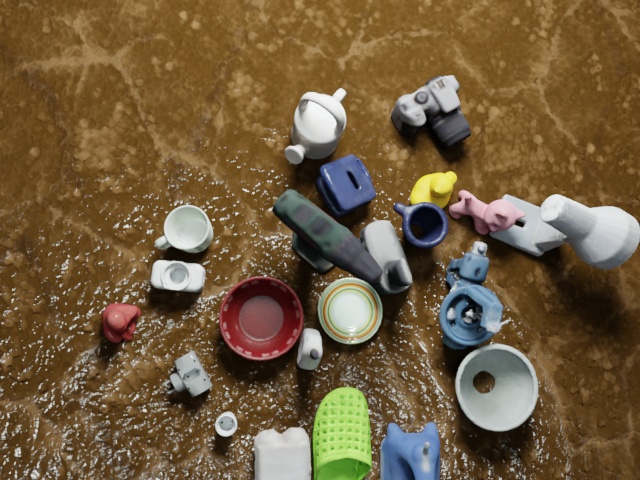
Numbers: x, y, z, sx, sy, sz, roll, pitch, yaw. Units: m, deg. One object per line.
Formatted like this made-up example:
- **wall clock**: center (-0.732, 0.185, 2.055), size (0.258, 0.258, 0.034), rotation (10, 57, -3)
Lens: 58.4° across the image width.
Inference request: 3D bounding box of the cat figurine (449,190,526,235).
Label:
- **cat figurine**: center (0.341, -0.058, 1.159), size (0.128, 0.117, 0.067), rotation (29, 81, -2)

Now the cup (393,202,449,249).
- **cup**: center (0.190, -0.031, 1.150), size (0.118, 0.095, 0.092), rotation (33, 81, -2)

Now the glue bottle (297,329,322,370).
- **glue bottle**: center (-0.016, 0.205, 1.059), size (0.037, 0.173, 0.078), rotation (8, 82, -5)

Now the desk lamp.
- **desk lamp**: center (0.474, -0.023, 1.121), size (0.203, 0.213, 0.118), rotation (21, 81, -3)

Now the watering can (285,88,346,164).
- **watering can**: center (-0.003, -0.221, 1.100), size (0.101, 0.194, 0.173), rotation (14, 82, -4)

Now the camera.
- **camera**: center (0.242, -0.255, 1.179), size (0.143, 0.100, 0.137), rotation (-30, 87, -9)

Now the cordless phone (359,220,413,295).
- **cordless phone**: center (0.136, 0.029, 1.091), size (0.094, 0.185, 0.147), rotation (-22, 86, -8)

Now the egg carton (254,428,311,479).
- **egg carton**: center (-0.070, 0.432, 1.078), size (0.107, 0.069, 0.150), rotation (-3, 84, -7)

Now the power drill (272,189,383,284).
- **power drill**: center (0.010, 0.004, 1.068), size (0.229, 0.208, 0.076), rotation (40, 81, 0)

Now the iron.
- **iron**: center (0.182, 0.480, 1.065), size (0.118, 0.141, 0.258), rotation (0, 83, -6)

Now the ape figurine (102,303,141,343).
- **ape figurine**: center (-0.374, 0.150, 1.065), size (0.078, 0.092, 0.076), rotation (-37, 88, -9)

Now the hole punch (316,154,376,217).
- **hole punch**: center (0.054, -0.114, 1.146), size (0.101, 0.091, 0.109), rotation (-29, 87, -9)

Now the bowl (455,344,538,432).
- **bowl**: center (0.340, 0.290, 1.139), size (0.167, 0.074, 0.167), rotation (1, 83, -6)

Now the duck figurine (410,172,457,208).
- **duck figurine**: center (0.236, -0.101, 1.168), size (0.104, 0.086, 0.077), rotation (-40, 89, -9)

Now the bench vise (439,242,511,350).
- **bench vise**: center (0.285, 0.106, 1.081), size (0.121, 0.219, 0.207), rotation (-6, 84, -7)
